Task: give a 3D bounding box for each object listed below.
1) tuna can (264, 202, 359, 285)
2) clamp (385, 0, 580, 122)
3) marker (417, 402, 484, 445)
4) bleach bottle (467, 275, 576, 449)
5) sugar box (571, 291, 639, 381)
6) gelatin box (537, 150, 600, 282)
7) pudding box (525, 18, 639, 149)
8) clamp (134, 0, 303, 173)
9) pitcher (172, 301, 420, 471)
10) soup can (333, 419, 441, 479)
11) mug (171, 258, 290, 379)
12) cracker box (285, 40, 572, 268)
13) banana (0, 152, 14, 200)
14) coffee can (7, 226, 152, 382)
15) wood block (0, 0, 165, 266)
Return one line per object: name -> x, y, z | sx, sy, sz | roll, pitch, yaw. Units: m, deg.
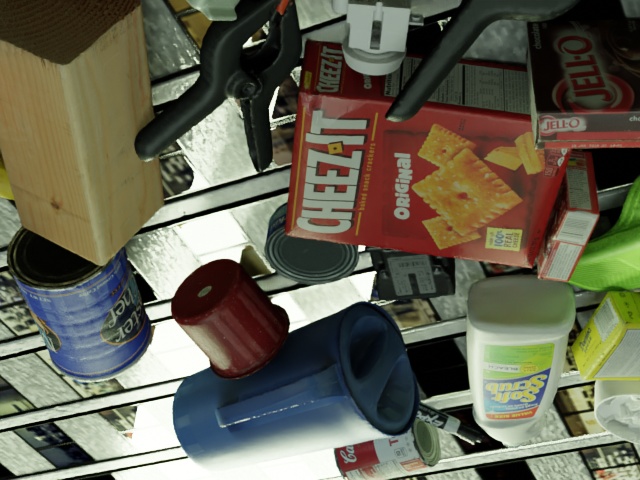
tuna can -> -0.006, 0.001, 0.966 | 0.086, 0.033, 0.086 | 3, 138, 3
clamp -> 0.114, -0.175, 0.721 | 0.210, 0.036, 0.164 | -11, 110, 7
marker -> 0.118, 0.188, 1.144 | 0.121, 0.020, 0.020 | 24, 138, 7
bleach bottle -> 0.201, 0.136, 1.073 | 0.102, 0.068, 0.251 | -1, 140, 11
sugar box -> 0.335, 0.090, 0.993 | 0.176, 0.048, 0.093 | 0, 141, -17
gelatin box -> 0.203, -0.020, 0.889 | 0.030, 0.073, 0.089 | 8, 139, -2
pudding box -> 0.194, -0.112, 0.757 | 0.090, 0.113, 0.039 | 0, 133, 5
clamp -> -0.056, -0.118, 0.817 | 0.120, 0.039, 0.172 | 8, 129, -46
pitcher -> -0.037, 0.158, 1.070 | 0.243, 0.145, 0.149 | -22, 127, 32
soup can -> 0.075, 0.231, 1.188 | 0.102, 0.068, 0.068 | -20, 132, 26
mug -> -0.096, 0.070, 1.024 | 0.117, 0.093, 0.081 | 15, 149, 49
cracker box -> 0.084, -0.063, 0.855 | 0.213, 0.072, 0.164 | 7, 138, 0
banana -> -0.298, -0.088, 0.902 | 0.070, 0.037, 0.197 | -36, 127, 17
coffee can -> -0.221, 0.051, 0.995 | 0.103, 0.102, 0.140 | 0, 138, 7
wood block -> -0.188, -0.091, 0.822 | 0.091, 0.090, 0.206 | 25, 142, 18
